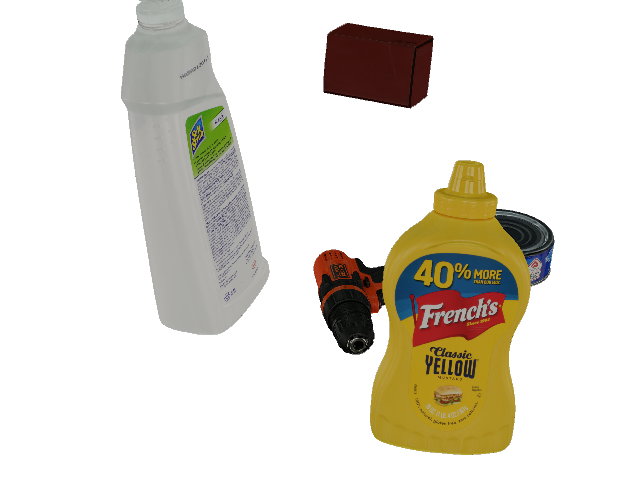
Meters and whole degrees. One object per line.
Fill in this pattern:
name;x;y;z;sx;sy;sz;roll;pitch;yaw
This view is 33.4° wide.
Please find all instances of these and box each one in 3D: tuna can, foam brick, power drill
tuna can;0.158;0.006;0.923;0.086;0.034;0.086;2;29;-1
foam brick;0.047;-0.144;0.877;0.078;0.051;0.052;13;24;19
power drill;0.091;0.059;1.163;0.187;0.057;0.184;-4;28;-7

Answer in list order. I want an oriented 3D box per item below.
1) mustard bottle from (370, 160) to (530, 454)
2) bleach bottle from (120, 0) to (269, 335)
mustard bottle;0.088;0.043;0.704;0.096;0.192;0.058;5;13;3
bleach bottle;-0.092;-0.059;0.762;0.068;0.251;0.102;8;35;20
